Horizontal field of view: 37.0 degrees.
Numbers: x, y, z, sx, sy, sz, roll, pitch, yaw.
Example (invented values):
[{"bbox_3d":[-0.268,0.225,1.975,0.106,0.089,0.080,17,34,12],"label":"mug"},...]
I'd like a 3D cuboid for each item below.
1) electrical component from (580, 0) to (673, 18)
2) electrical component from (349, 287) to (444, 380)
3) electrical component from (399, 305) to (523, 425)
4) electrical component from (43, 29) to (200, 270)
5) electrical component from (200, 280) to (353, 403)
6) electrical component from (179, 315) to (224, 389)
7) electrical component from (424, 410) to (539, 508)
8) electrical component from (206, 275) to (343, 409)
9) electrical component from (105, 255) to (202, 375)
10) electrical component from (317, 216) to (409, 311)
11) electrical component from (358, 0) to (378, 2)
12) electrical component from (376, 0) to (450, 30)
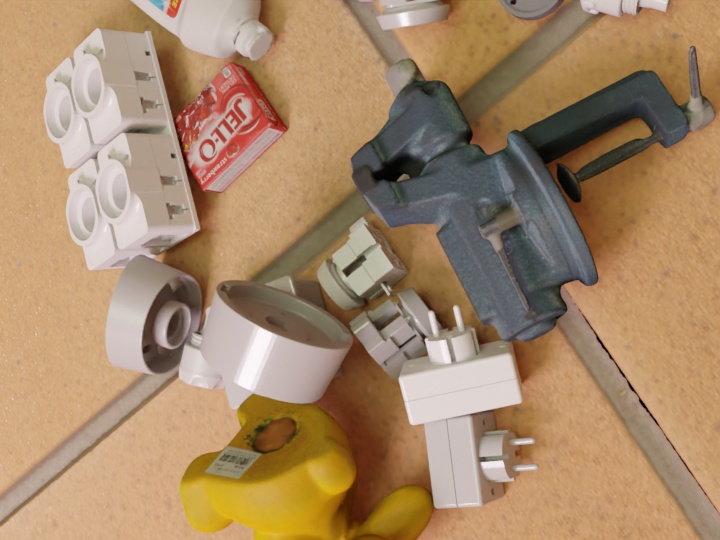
[{"bbox_3d":[0.190,-0.199,0.759,0.062,0.048,0.048,23,99,20],"label":"electrical component"},{"bbox_3d":[0.031,0.046,0.825,0.055,0.066,0.048,-37,45,2],"label":"electrical component"},{"bbox_3d":[0.070,0.064,0.787,0.083,0.047,0.075,-13,98,9],"label":"electrical component"},{"bbox_3d":[-0.216,-0.104,0.946,0.105,0.060,0.186,-26,75,44],"label":"electrical component"},{"bbox_3d":[-0.066,0.058,0.794,0.108,0.108,0.060,30,105,26],"label":"electrical component"},{"bbox_3d":[-0.129,0.068,0.918,0.043,0.043,0.062,14,93,28],"label":"electrical component"},{"bbox_3d":[0.094,0.138,0.792,0.077,0.047,0.065,-10,83,28],"label":"electrical component"},{"bbox_3d":[-0.069,0.060,0.883,0.100,0.048,0.099,-21,78,26],"label":"electrical component"},{"bbox_3d":[-0.181,0.040,0.920,0.064,0.099,0.099,15,95,22],"label":"electrical component"},{"bbox_3d":[0.000,0.000,0.851,0.055,0.048,0.066,-39,71,13],"label":"electrical component"},{"bbox_3d":[-0.007,-0.237,0.870,0.046,0.040,0.040,8,92,34],"label":"electrical component"},{"bbox_3d":[0.039,-0.217,0.828,0.078,0.058,0.057,-9,103,1],"label":"electrical component"}]
